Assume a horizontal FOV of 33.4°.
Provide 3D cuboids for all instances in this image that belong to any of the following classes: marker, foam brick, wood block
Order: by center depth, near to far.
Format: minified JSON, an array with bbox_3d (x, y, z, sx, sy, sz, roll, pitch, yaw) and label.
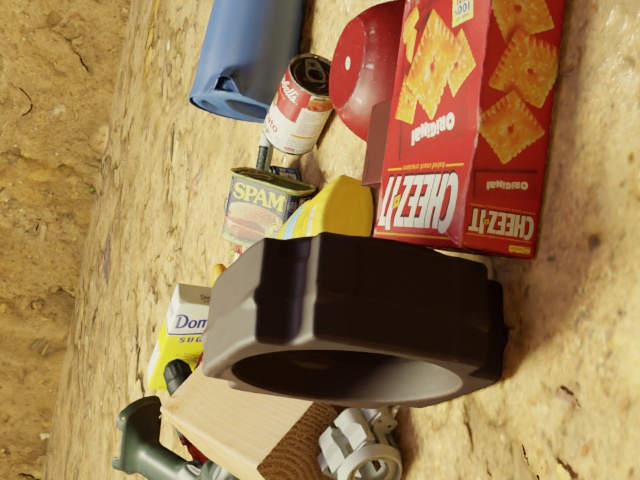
[{"bbox_3d":[0.074,-0.083,0.958,0.053,0.051,0.078,180,99,-71],"label":"foam brick"},{"bbox_3d":[-0.058,0.186,1.042,0.090,0.090,0.206,-48,28,-18],"label":"wood block"},{"bbox_3d":[-0.073,-0.070,1.303,0.020,0.020,0.121,-158,78,-70],"label":"marker"}]

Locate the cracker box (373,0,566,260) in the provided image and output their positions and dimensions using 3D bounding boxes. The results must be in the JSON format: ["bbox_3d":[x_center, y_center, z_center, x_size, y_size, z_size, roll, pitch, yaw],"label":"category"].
[{"bbox_3d":[0.111,-0.098,0.831,0.164,0.072,0.214,-174,92,-71],"label":"cracker box"}]

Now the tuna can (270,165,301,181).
[{"bbox_3d":[-0.053,-0.049,1.322,0.086,0.033,0.086,-171,90,-71],"label":"tuna can"}]

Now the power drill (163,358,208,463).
[{"bbox_3d":[-0.143,0.194,1.381,0.184,0.057,0.188,61,144,30],"label":"power drill"}]

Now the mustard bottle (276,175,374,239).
[{"bbox_3d":[-0.007,0.002,1.133,0.192,0.058,0.096,148,136,-65],"label":"mustard bottle"}]

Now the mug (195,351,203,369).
[{"bbox_3d":[-0.096,0.168,1.231,0.082,0.117,0.093,12,136,60],"label":"mug"}]

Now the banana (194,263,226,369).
[{"bbox_3d":[-0.131,0.124,1.417,0.037,0.070,0.198,-39,-29,-50],"label":"banana"}]

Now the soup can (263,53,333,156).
[{"bbox_3d":[-0.020,-0.155,1.227,0.102,0.068,0.068,120,152,-46],"label":"soup can"}]

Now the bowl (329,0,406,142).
[{"bbox_3d":[0.051,-0.169,1.056,0.162,0.055,0.162,-171,90,-70],"label":"bowl"}]

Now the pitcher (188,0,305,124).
[{"bbox_3d":[-0.082,-0.276,1.387,0.149,0.144,0.243,0,77,58],"label":"pitcher"}]

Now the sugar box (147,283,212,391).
[{"bbox_3d":[-0.177,0.142,1.496,0.048,0.093,0.176,-103,29,-46],"label":"sugar box"}]

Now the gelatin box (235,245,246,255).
[{"bbox_3d":[-0.084,-0.020,1.402,0.073,0.030,0.089,-161,80,-70],"label":"gelatin box"}]

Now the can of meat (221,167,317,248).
[{"bbox_3d":[-0.062,-0.032,1.251,0.057,0.102,0.084,-17,-58,-62],"label":"can of meat"}]
